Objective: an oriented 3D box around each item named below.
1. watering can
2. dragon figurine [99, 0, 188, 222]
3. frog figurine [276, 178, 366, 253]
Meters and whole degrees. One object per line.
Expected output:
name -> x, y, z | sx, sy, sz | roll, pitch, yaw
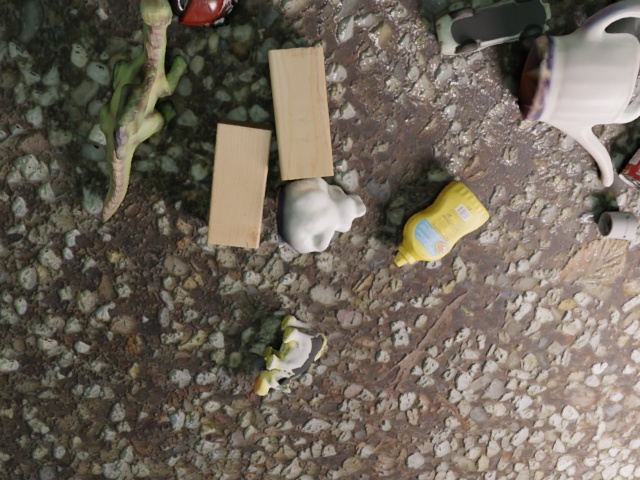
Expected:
watering can -> 0.461, -0.238, 0.902 | 0.224, 0.106, 0.339 | 3, 129, 8
dragon figurine -> -0.294, -0.187, 0.788 | 0.122, 0.246, 0.406 | 15, 102, -14
frog figurine -> 0.003, -0.046, 0.913 | 0.159, 0.120, 0.140 | -2, 67, 1
